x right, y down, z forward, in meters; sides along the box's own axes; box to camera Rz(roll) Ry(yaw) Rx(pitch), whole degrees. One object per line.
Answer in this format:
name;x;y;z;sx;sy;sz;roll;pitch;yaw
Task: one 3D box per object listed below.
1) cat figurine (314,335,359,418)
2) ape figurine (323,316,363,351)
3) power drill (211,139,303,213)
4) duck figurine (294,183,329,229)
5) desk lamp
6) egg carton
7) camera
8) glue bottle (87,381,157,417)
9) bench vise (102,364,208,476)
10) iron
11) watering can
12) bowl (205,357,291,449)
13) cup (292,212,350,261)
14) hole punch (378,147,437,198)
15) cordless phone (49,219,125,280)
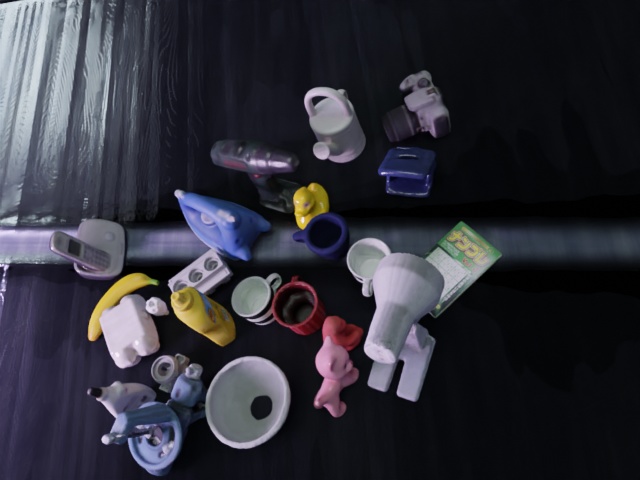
cat figurine;0.020;0.244;1.033;0.067;0.118;0.128;13;70;24
ape figurine;0.034;0.171;1.079;0.076;0.092;0.077;-38;60;-2
power drill;-0.111;-0.141;1.209;0.228;0.209;0.076;17;72;25
duck figurine;-0.026;-0.082;1.224;0.077;0.086;0.104;9;69;22
desk lamp;0.140;0.151;0.983;0.117;0.214;0.203;11;69;23
egg carton;-0.405;0.193;1.227;0.107;0.069;0.150;-34;60;1
camera;0.197;-0.283;1.238;0.136;0.101;0.143;-23;60;7
glue bottle;-0.389;0.307;1.107;0.037;0.173;0.078;28;77;28
bench vise;-0.300;0.317;1.045;0.121;0.220;0.207;4;67;20
iron;-0.241;-0.058;1.251;0.257;0.142;0.119;25;75;27
watering can;0.029;-0.251;1.224;0.100;0.194;0.173;-14;62;12
bowl;-0.125;0.308;1.076;0.167;0.075;0.167;-7;63;15
cup;0.011;0.004;1.165;0.117;0.095;0.091;-6;64;16
hole punch;0.181;-0.152;1.186;0.108;0.091;0.101;7;68;21
cordless phone;-0.527;0.002;1.292;0.094;0.185;0.147;-15;62;11
